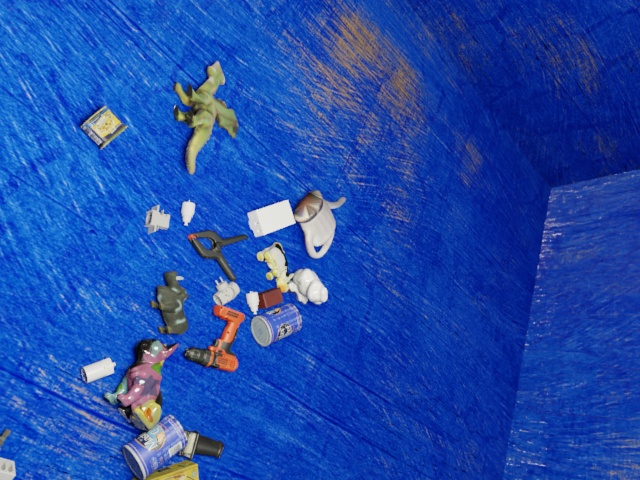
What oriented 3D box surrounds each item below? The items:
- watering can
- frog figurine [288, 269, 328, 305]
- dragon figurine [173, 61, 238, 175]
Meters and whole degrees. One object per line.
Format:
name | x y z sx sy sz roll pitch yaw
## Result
watering can | 0.006 -0.098 1.947 0.220 0.104 0.356 61 38 -39
frog figurine | -0.027 0.163 1.827 0.124 0.158 0.136 -35 105 -41
dragon figurine | -0.359 -0.403 1.714 0.243 0.121 0.413 3 79 -49
